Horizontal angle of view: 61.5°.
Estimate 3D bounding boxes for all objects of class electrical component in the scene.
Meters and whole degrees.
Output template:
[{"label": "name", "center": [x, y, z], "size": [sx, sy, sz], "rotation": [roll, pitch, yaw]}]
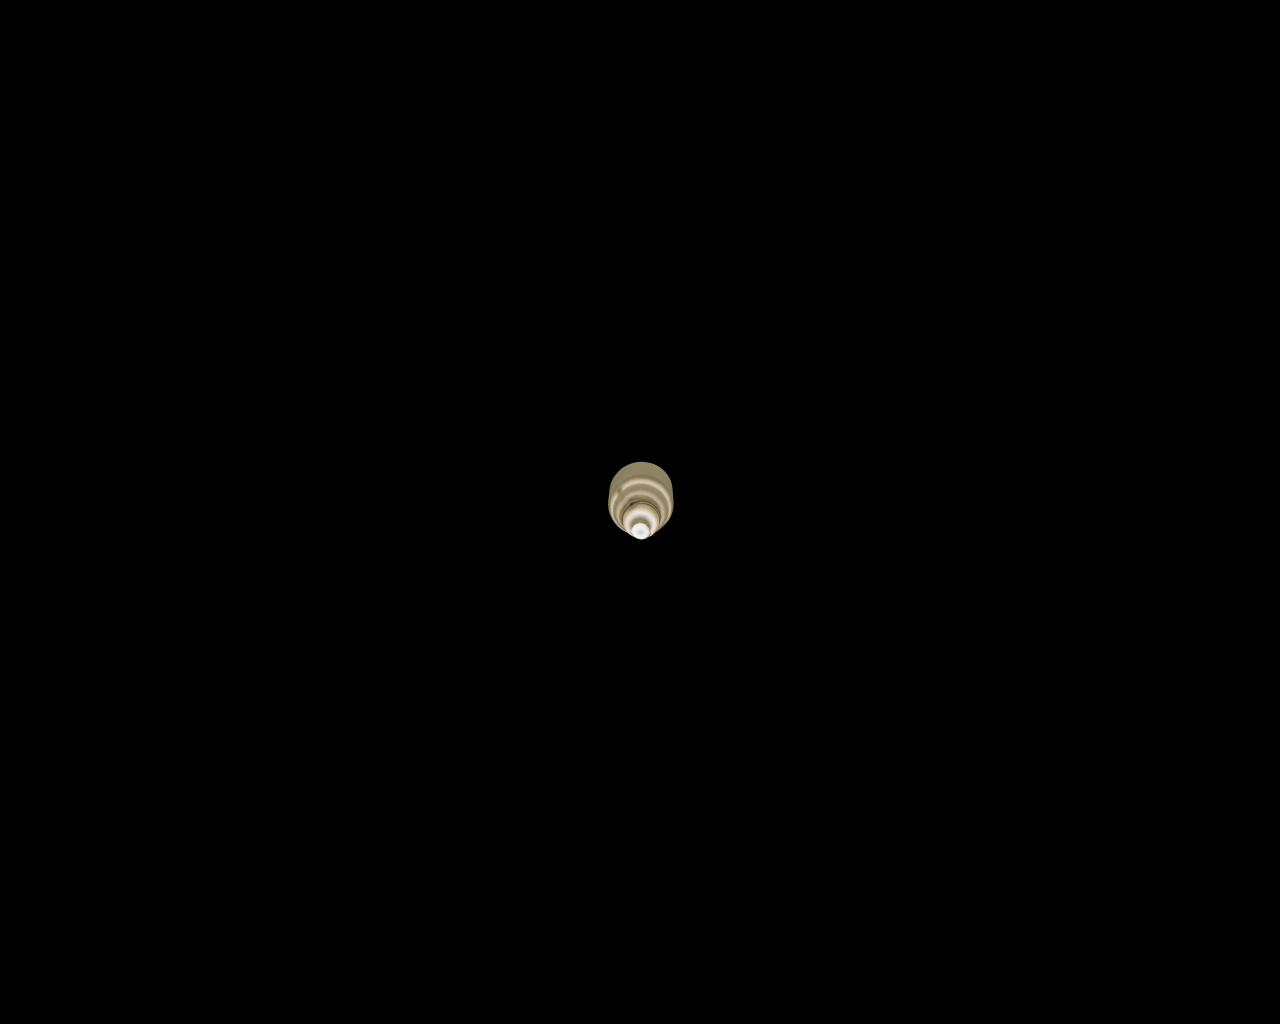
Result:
[{"label": "electrical component", "center": [0.001, -0.003, 0.650], "size": [0.040, 0.040, 0.078], "rotation": [0, 21, 0]}]
